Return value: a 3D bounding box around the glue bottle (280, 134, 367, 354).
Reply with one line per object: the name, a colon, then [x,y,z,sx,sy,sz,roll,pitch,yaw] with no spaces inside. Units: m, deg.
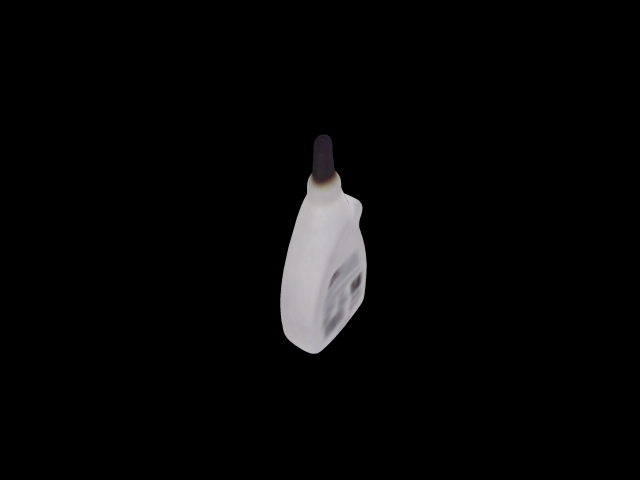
glue bottle: [0.004,0.001,0.400,0.037,0.173,0.078,26,50,26]
